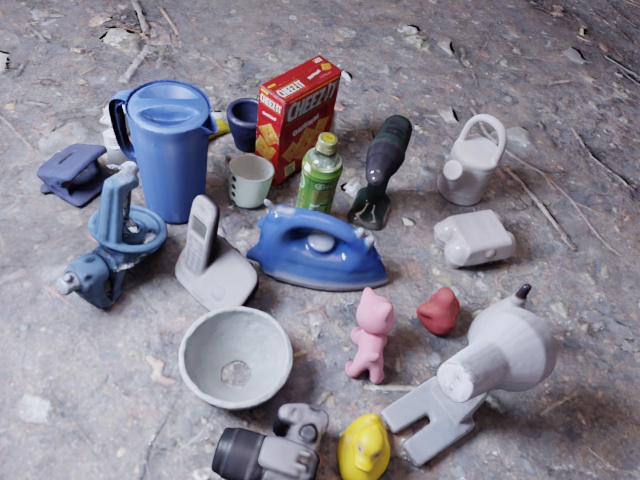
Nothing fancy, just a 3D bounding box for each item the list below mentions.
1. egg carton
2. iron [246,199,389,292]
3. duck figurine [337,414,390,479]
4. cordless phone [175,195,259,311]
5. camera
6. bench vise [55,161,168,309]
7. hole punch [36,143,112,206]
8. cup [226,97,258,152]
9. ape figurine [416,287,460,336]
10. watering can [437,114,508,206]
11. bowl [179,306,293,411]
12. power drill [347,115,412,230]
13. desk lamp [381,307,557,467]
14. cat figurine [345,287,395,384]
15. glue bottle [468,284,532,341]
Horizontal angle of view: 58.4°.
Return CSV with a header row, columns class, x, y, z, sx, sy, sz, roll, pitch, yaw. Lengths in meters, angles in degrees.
class,x,y,z,sx,sy,sz,roll,pitch,yaw
egg carton,0.298,0.000,1.104,0.150,0.069,0.107,-11,55,-19
iron,0.009,0.004,0.995,0.258,0.141,0.118,13,50,-1
duck figurine,0.068,0.291,0.814,0.077,0.086,0.104,20,51,5
cordless phone,-0.162,0.026,0.913,0.147,0.185,0.094,37,54,18
camera,-0.068,0.285,0.780,0.136,0.101,0.143,17,51,2
bench vise,-0.312,-0.003,0.884,0.121,0.220,0.207,15,50,1
hole punch,-0.450,-0.131,1.041,0.101,0.091,0.109,26,51,10
cup,-0.135,-0.230,1.182,0.118,0.095,0.091,1,52,-10
ape figurine,0.208,0.114,0.979,0.078,0.092,0.076,3,51,-9
watering can,0.311,-0.163,1.156,0.101,0.194,0.173,23,51,8
bowl,-0.127,0.188,0.863,0.167,0.075,0.167,6,51,-7
power drill,0.113,-0.120,1.072,0.075,0.208,0.230,19,51,4
desk lamp,0.216,0.208,0.827,0.204,0.213,0.117,-25,60,-27
cat figurine,0.086,0.146,0.912,0.067,0.118,0.128,10,51,-3
glue bottle,0.306,0.124,0.939,0.078,0.173,0.037,14,50,0
